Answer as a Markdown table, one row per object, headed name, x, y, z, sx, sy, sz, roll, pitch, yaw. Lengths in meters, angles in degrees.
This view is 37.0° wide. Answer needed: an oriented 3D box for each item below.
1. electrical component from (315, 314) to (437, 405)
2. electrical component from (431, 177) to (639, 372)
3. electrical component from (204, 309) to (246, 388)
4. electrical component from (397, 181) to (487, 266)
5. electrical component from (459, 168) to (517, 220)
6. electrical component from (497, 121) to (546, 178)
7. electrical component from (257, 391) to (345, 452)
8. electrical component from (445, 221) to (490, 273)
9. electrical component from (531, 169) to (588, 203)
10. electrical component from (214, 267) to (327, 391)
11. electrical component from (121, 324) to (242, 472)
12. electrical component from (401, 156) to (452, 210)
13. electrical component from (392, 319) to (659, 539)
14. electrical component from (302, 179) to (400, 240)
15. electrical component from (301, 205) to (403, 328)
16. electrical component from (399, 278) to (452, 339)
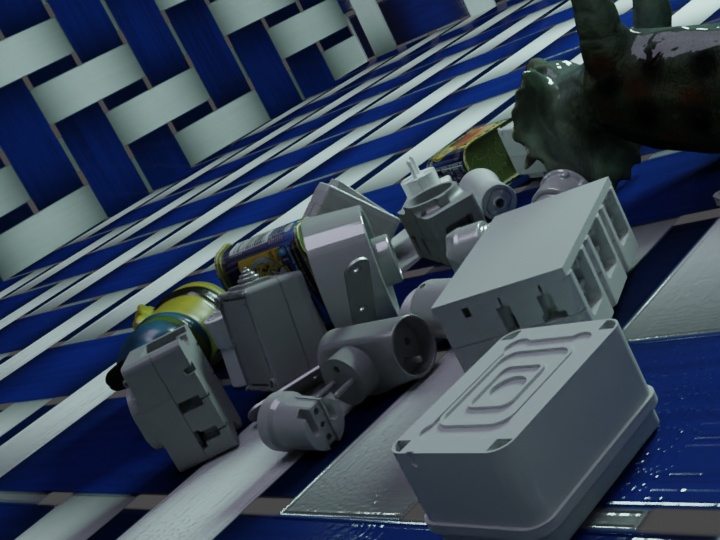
| name | x | y | z | sx | sy | sz | roll | pitch | yaw |
| --- | --- | --- | --- | --- | --- | --- | --- | --- | --- |
| electrical component | 0.001 | 0.066 | 0.737 | 0.077 | 0.044 | 0.079 | -14 | 19 | 46 |
| electrical component | 0.119 | 0.007 | 0.694 | 0.089 | 0.061 | 0.150 | -19 | 16 | 30 |
| electrical component | -0.104 | 0.061 | 0.912 | 0.044 | 0.065 | 0.044 | -26 | 14 | 7 |
| electrical component | 0.075 | -0.044 | 0.979 | 0.050 | 0.055 | 0.089 | -30 | 14 | -11 |
| electrical component | 0.122 | -0.069 | 1.015 | 0.044 | 0.044 | 0.065 | -28 | 18 | -3 |
| electrical component | 0.199 | -0.137 | 1.074 | 0.096 | 0.061 | 0.062 | -34 | 15 | -23 |
| electrical component | -0.038 | 0.100 | 0.703 | 0.046 | 0.040 | 0.040 | -4 | 26 | 46 |
| electrical component | 0.103 | -0.019 | 0.861 | 0.062 | 0.043 | 0.043 | -19 | 16 | 26 |
| electrical component | 0.157 | -0.048 | 0.863 | 0.048 | 0.048 | 0.062 | -14 | 26 | 45 |
| electrical component | -0.066 | 0.040 | 0.837 | 0.061 | 0.096 | 0.062 | -21 | 5 | -29 |
| electrical component | -0.134 | 0.096 | 0.790 | 0.056 | 0.089 | 0.050 | -26 | 14 | 4 |
| electrical component | 0.066 | -0.078 | 1.076 | 0.047 | 0.076 | 0.065 | -23 | 14 | 18 |
| electrical component | 0.081 | 0.078 | 0.512 | 0.078 | 0.057 | 0.113 | -11 | 21 | 49 |
| electrical component | -0.004 | -0.046 | 1.062 | 0.061 | 0.096 | 0.062 | -64 | 13 | 2 |
| electrical component | 0.000 | 0.000 | 0.861 | 0.060 | 0.108 | 0.108 | -20 | 14 | 5 |
| electrical component | 0.059 | 0.028 | 0.770 | 0.043 | 0.043 | 0.081 | -34 | 15 | -27 |
